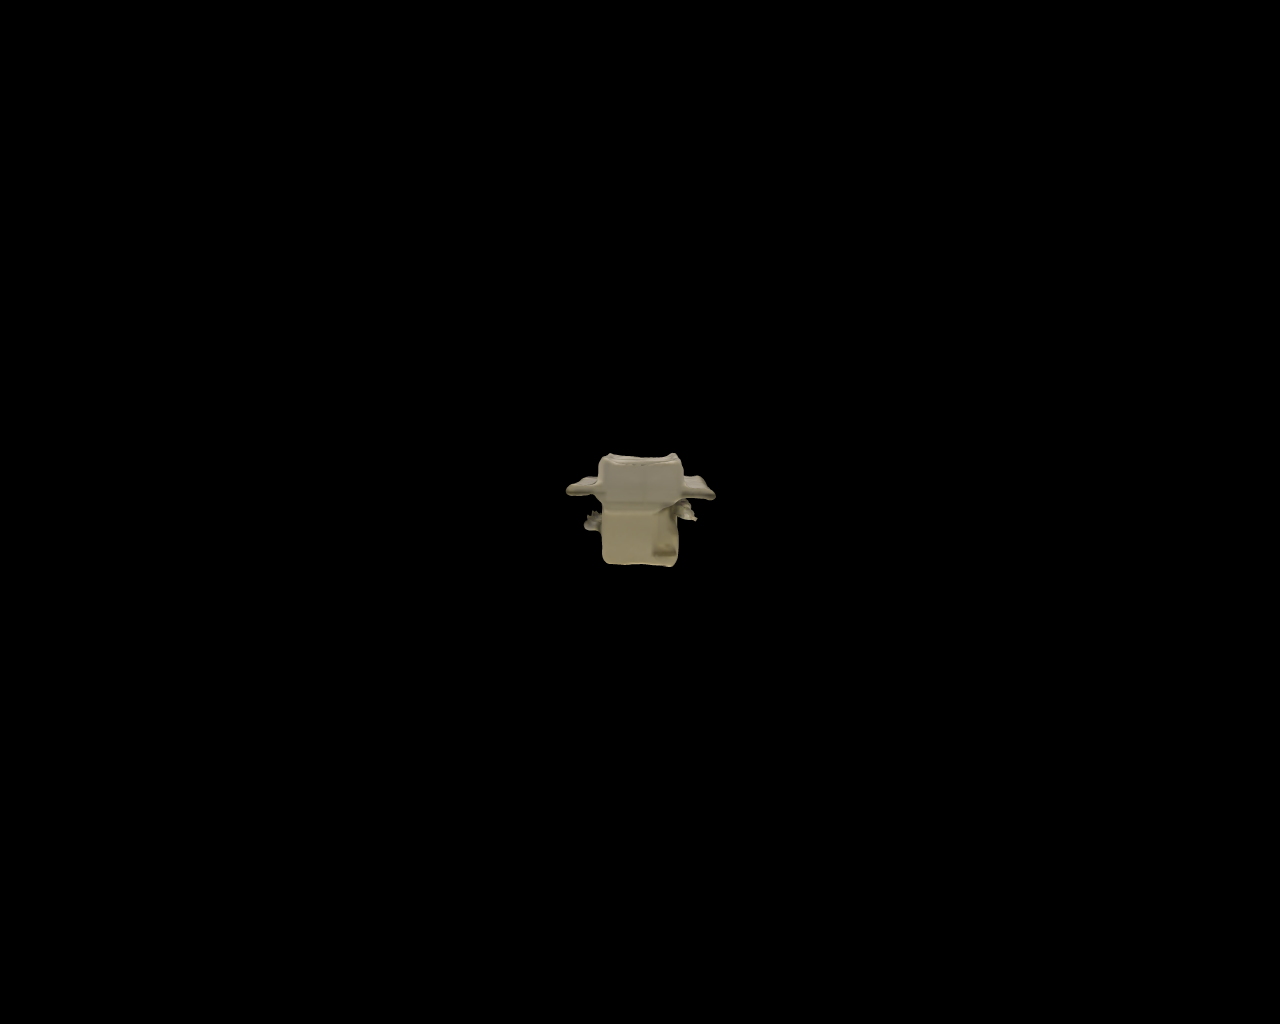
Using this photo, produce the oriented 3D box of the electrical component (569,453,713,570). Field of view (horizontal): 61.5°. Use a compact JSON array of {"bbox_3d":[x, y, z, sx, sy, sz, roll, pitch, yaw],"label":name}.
[{"bbox_3d":[0.001,-0.003,0.650,0.079,0.063,0.121,0,5,0],"label":"electrical component"}]
